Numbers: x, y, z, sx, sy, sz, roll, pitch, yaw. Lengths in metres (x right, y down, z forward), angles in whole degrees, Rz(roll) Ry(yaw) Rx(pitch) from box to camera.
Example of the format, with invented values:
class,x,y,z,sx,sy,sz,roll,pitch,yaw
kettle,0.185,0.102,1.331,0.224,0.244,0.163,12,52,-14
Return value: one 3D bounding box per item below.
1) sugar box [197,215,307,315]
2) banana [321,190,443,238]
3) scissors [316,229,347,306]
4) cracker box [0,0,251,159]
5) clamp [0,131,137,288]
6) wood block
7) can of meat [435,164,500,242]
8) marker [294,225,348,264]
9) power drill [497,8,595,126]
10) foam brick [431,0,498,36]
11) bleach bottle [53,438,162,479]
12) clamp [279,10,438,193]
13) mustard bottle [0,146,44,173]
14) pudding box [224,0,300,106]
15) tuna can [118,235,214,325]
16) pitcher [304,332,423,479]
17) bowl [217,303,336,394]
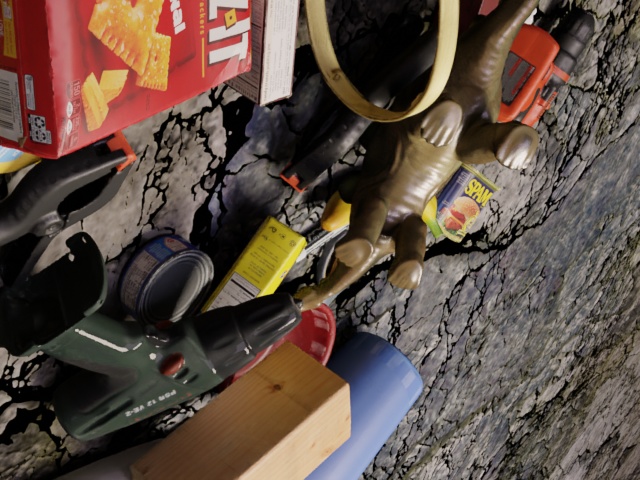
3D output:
class,x,y,z,sx,sy,sz,roll,pitch,yaw
sugar box,-0.079,0.061,1.019,0.176,0.048,0.093,-57,176,-2
banana,0.070,-0.042,1.146,0.197,0.069,0.037,2,157,-45
scissors,0.011,0.072,1.214,0.096,0.016,0.202,-17,132,-46
cracker box,-0.125,-0.164,0.688,0.213,0.072,0.164,-36,137,-51
clamp,-0.199,-0.017,0.766,0.171,0.039,0.120,-31,170,5
wood block,-0.071,0.204,1.036,0.205,0.091,0.090,-37,143,-31
can of meat,0.156,-0.050,1.261,0.084,0.057,0.102,-56,149,5
marker,-0.007,0.001,1.119,0.121,0.020,0.020,-36,144,-30
power drill,0.244,-0.191,1.208,0.184,0.057,0.187,-58,163,12
foam brick,0.151,-0.223,1.093,0.051,0.053,0.078,-16,131,-48
bleach bottle,-0.180,0.244,1.070,0.250,0.068,0.103,-22,136,-46
clamp,0.041,-0.133,1.002,0.210,0.036,0.164,-47,-166,16
mustard bottle,-0.218,-0.097,0.698,0.096,0.058,0.191,-57,149,-6
pudding box,-0.059,-0.171,0.817,0.039,0.090,0.113,-29,139,-36
tuna can,-0.139,0.039,0.958,0.086,0.034,0.086,-34,143,-31
pitcher,0.007,0.229,1.265,0.242,0.149,0.145,-47,132,-21
bowl,-0.058,0.121,1.127,0.161,0.055,0.162,-34,143,-32
